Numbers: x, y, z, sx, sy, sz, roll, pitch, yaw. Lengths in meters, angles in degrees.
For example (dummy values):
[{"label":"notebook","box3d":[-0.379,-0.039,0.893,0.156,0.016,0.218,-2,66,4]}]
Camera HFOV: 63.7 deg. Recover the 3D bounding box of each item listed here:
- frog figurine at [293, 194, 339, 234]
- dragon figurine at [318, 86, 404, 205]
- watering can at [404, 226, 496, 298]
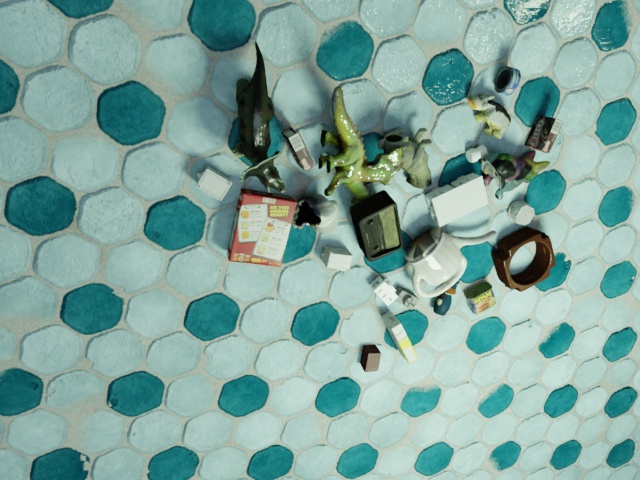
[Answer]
[{"label":"frog figurine","box3d":[0.005,-0.079,1.565,0.135,0.124,0.160,-31,-18,35]},{"label":"dragon figurine","box3d":[0.126,-0.247,1.499,0.243,0.400,0.125,0,41,-12]},{"label":"watering can","box3d":[0.428,0.038,1.740,0.221,0.348,0.105,46,-3,-25]}]
